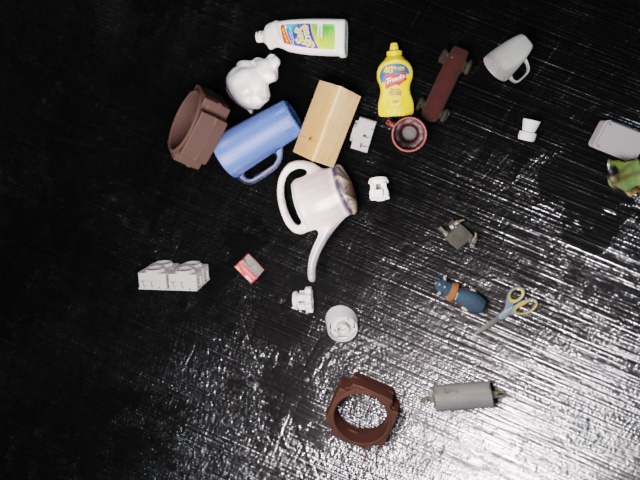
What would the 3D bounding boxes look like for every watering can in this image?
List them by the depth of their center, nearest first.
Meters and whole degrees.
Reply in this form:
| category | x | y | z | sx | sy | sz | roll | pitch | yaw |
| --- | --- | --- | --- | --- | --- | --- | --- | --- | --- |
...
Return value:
| category | x | y | z | sx | sy | sz | roll | pitch | yaw |
| --- | --- | --- | --- | --- | --- | --- | --- | --- | --- |
| watering can | 0.004 | -0.073 | 1.460 | 0.223 | 0.350 | 0.104 | -20 | -8 | 14 |

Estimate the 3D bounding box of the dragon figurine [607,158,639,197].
| category | x | y | z | sx | sy | sz | roll | pitch | yaw |
| --- | --- | --- | --- | --- | --- | --- | --- | --- | --- |
| dragon figurine | 0.825 | -0.208 | 1.264 | 0.242 | 0.405 | 0.124 | -30 | 19 | 6 |

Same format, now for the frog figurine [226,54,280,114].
| category | x | y | z | sx | sy | sz | roll | pitch | yaw |
| --- | --- | --- | --- | --- | --- | --- | --- | --- | --- |
| frog figurine | -0.176 | -0.441 | 1.417 | 0.157 | 0.139 | 0.122 | -34 | -19 | 26 |
